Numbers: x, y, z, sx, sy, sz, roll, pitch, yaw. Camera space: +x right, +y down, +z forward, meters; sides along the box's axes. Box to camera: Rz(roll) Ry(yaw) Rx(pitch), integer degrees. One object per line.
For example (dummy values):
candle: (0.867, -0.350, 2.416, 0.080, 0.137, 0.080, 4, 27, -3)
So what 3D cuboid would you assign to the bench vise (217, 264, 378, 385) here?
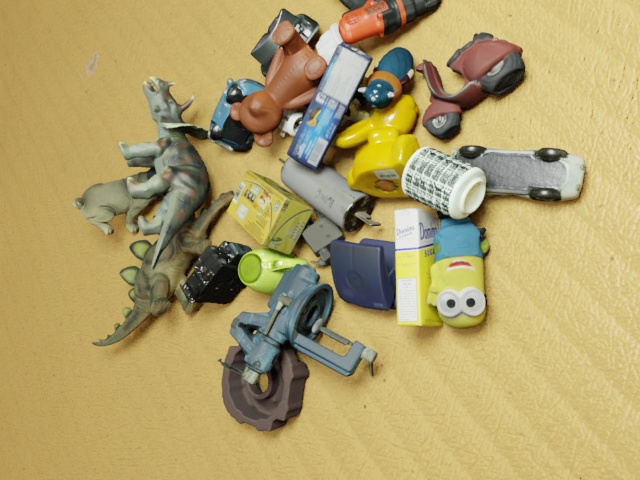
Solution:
bench vise: (-0.025, 0.160, 0.881, 0.241, 0.128, 0.223, 23, 66, 26)

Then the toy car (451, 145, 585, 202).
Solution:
toy car: (0.282, -0.099, 0.797, 0.202, 0.056, 0.073, 9, 93, 35)

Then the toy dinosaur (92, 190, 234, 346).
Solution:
toy dinosaur: (-0.334, 0.076, 1.140, 0.471, 0.105, 0.199, -52, 51, 4)

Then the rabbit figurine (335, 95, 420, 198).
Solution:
rabbit figurine: (0.114, -0.159, 0.898, 0.163, 0.121, 0.173, -3, 66, 41)

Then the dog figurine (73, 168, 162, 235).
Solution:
dog figurine: (-0.427, -0.112, 1.190, 0.190, 0.172, 0.121, -39, 75, 30)

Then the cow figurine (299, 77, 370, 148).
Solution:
cow figurine: (0.044, -0.243, 0.948, 0.167, 0.098, 0.068, -37, 59, 23)

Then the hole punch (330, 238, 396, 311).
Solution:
hole punch: (0.076, 0.054, 0.877, 0.142, 0.092, 0.115, 7, 89, 40)

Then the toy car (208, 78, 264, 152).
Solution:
toy car: (-0.160, -0.262, 1.089, 0.161, 0.109, 0.103, -50, 37, 30)

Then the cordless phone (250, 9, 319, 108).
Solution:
cordless phone: (-0.028, -0.339, 1.033, 0.184, 0.088, 0.146, 45, 105, 18)

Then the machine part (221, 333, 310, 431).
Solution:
machine part: (-0.103, 0.257, 0.985, 0.180, 0.056, 0.179, -6, 80, 33)

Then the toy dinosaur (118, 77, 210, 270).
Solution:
toy dinosaur: (-0.293, -0.133, 1.093, 0.192, 0.131, 0.405, -16, 68, -11)

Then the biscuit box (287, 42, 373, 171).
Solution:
biscuit box: (0.015, -0.217, 0.886, 0.059, 0.063, 0.202, 27, 115, -3)

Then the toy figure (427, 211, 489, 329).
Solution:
toy figure: (0.212, 0.041, 0.804, 0.082, 0.089, 0.180, -16, 65, 38)

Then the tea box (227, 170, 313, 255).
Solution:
tea box: (-0.096, -0.054, 0.996, 0.170, 0.068, 0.098, 40, 105, 49)

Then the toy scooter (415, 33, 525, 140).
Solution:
toy scooter: (0.222, -0.260, 0.852, 0.184, 0.075, 0.135, -40, 62, 27)

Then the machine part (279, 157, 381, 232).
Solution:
machine part: (0.010, -0.088, 0.954, 0.243, 0.079, 0.079, 40, 104, 31)

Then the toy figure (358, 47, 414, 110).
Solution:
toy figure: (0.112, -0.258, 0.875, 0.064, 0.057, 0.154, -3, 43, 37)

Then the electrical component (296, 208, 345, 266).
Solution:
electrical component: (-0.001, -0.002, 0.971, 0.078, 0.045, 0.102, -37, 63, -9)

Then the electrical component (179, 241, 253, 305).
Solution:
electrical component: (-0.187, 0.062, 1.035, 0.134, 0.115, 0.058, -50, 62, 18)

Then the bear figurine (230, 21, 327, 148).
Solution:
bear figurine: (-0.080, -0.268, 0.960, 0.196, 0.132, 0.120, -40, 84, 9)
